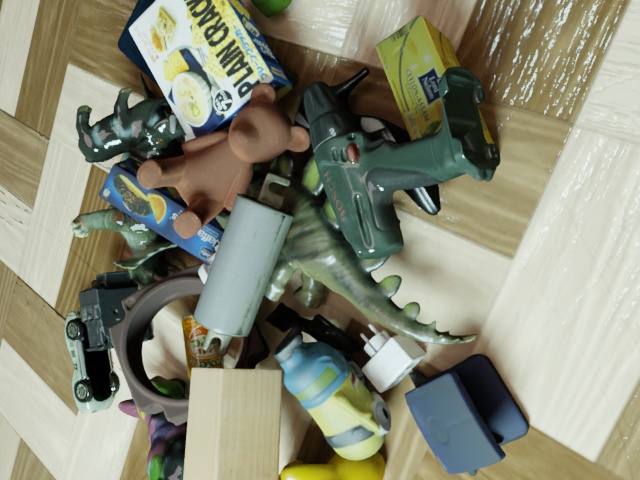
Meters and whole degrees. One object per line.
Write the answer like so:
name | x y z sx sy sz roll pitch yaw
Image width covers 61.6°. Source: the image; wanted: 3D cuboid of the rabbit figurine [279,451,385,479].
rabbit figurine | 0.003 0.327 0.709 0.173 0.162 0.122 -34 58 10

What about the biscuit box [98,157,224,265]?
biscuit box | -0.226 -0.043 0.814 0.203 0.059 0.062 32 109 -5

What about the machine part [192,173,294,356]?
machine part | -0.098 0.032 0.681 0.079 0.079 0.243 24 97 31

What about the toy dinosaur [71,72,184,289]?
toy dinosaur | -0.291 -0.097 0.918 0.192 0.131 0.404 9 87 16

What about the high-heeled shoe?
high-heeled shoe | 0.051 -0.111 0.710 0.145 0.086 0.249 -37 67 33

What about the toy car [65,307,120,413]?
toy car | -0.439 0.227 1.030 0.056 0.073 0.201 -18 80 31

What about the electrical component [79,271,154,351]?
electrical component | -0.361 0.123 0.956 0.058 0.115 0.134 -13 85 31

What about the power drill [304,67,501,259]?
power drill | 0.075 -0.105 0.580 0.207 0.086 0.232 -20 79 38

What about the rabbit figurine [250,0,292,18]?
rabbit figurine | -0.075 -0.443 0.766 0.170 0.159 0.121 -42 57 10

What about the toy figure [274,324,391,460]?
toy figure | 0.013 0.193 0.677 0.180 0.082 0.089 45 118 -3

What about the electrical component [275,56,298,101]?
electrical component | -0.084 -0.237 0.821 0.102 0.045 0.078 -28 46 27

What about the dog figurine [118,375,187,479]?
dog figurine | -0.246 0.299 0.846 0.219 0.191 0.108 24 115 17

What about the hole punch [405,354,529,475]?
hole punch | 0.161 0.209 0.629 0.116 0.092 0.142 -41 72 30

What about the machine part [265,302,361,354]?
machine part | -0.012 0.123 0.746 0.139 0.084 0.039 12 73 43

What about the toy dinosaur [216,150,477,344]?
toy dinosaur | -0.001 -0.002 0.725 0.472 0.105 0.198 48 114 25

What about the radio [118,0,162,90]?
radio | -0.234 -0.319 0.902 0.230 0.073 0.131 42 111 25

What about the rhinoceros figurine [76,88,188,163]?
rhinoceros figurine | -0.290 -0.174 0.843 0.190 0.073 0.112 -13 73 5

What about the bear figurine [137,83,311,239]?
bear figurine | -0.120 -0.107 0.707 0.196 0.132 0.120 -33 94 29

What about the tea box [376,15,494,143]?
tea box | 0.140 -0.164 0.638 0.068 0.098 0.169 -27 77 31

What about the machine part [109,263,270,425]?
machine part | -0.193 0.152 0.802 0.201 0.087 0.201 -24 72 -11
